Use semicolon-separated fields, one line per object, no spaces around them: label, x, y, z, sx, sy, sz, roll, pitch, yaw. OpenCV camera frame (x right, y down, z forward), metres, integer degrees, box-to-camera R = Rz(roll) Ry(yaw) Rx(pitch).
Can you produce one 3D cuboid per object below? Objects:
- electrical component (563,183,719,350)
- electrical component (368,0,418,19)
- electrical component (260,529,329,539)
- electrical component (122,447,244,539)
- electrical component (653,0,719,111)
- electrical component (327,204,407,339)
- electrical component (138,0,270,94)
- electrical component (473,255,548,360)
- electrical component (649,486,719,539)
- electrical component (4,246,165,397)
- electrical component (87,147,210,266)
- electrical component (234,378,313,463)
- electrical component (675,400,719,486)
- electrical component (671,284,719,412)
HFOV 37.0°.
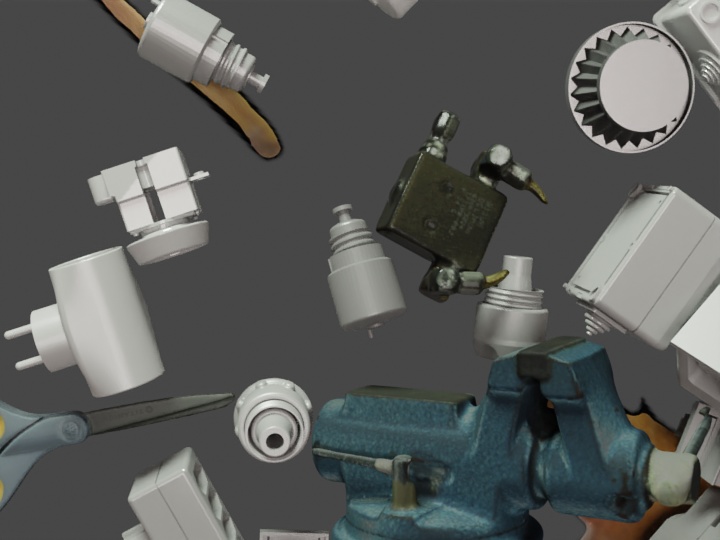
electrical component;0.170;0.004;0.635;0.061;0.061;0.096;35;92;-8
electrical component;0.030;-0.179;0.612;0.040;0.040;0.078;44;90;-8
electrical component;-0.040;0.198;0.637;0.042;0.064;0.081;2;96;-7
electrical component;-0.115;0.162;0.634;0.076;0.047;0.083;-28;98;-2
electrical component;0.238;-0.144;0.632;0.100;0.048;0.099;-40;98;0
electrical component;0.000;0.000;0.630;0.040;0.040;0.078;-16;80;-4
electrical component;-0.088;-0.123;0.607;0.078;0.040;0.040;28;93;-8
electrical component;0.091;0.023;0.639;0.043;0.043;0.062;5;95;-6
electrical component;0.195;0.236;0.648;0.186;0.060;0.105;-46;108;-8
electrical component;-0.162;0.035;0.616;0.079;0.044;0.077;-18;98;-3
electrical component;-0.115;-0.035;0.613;0.066;0.048;0.055;-19;91;-3
electrical component;-0.050;0.091;0.624;0.048;0.062;0.048;-1;97;-5
electrical component;0.228;0.108;0.652;0.081;0.064;0.042;20;95;-7
electrical component;0.278;0.016;0.608;0.105;0.060;0.186;36;75;32
